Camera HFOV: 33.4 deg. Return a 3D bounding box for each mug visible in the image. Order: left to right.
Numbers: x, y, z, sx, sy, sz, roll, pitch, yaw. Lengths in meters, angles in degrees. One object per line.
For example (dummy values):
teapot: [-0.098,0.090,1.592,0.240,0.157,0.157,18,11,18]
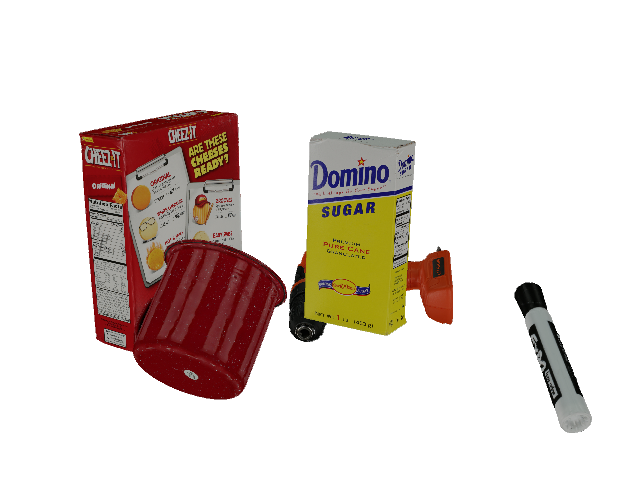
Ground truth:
mug: [-0.089,0.059,0.750,0.117,0.081,0.093,-5,-36,38]

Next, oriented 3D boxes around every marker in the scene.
marker: [0.145,0.069,0.674,0.020,0.020,0.121,0,39,-7]

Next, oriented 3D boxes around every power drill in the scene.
power drill: [0.059,0.060,1.234,0.187,0.057,0.184,1,28,6]

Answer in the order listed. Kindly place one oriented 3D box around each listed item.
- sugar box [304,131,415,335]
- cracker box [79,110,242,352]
sugar box: [0.034,-0.008,0.986,0.093,0.176,0.048,9,18,29]
cracker box: [-0.156,-0.014,1.077,0.072,0.214,0.163,10,19,35]
